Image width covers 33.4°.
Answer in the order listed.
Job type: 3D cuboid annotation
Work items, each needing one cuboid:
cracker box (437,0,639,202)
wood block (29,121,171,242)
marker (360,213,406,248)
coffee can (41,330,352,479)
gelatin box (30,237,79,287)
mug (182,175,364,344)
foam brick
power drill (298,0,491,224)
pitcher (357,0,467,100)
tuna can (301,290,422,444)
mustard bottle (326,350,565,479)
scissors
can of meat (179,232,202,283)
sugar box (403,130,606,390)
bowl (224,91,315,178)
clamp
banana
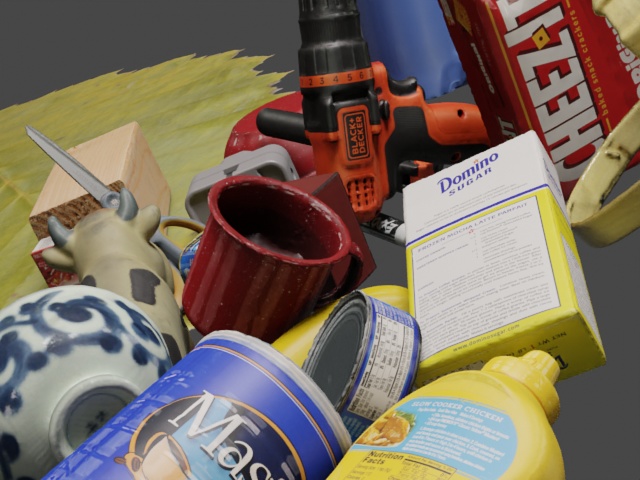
[{"bbox_3d":[0.208,-0.143,0.731,0.213,0.164,0.072,-27,19,-8],"label":"cracker box"},{"bbox_3d":[-0.202,-0.033,1.015,0.091,0.090,0.206,-23,21,3],"label":"wood block"},{"bbox_3d":[0.053,-0.007,0.777,0.020,0.020,0.121,-31,22,-16],"label":"marker"},{"bbox_3d":[-0.066,0.122,0.485,0.103,0.103,0.140,1,32,48],"label":"coffee can"},{"bbox_3d":[-0.182,0.023,0.884,0.089,0.073,0.030,-18,23,15],"label":"gelatin box"},{"bbox_3d":[-0.027,0.019,0.674,0.117,0.082,0.093,5,34,-30],"label":"mug"},{"bbox_3d":[-0.005,0.001,0.739,0.053,0.078,0.051,-8,22,38],"label":"foam brick"},{"bbox_3d":[0.074,-0.114,0.779,0.187,0.184,0.057,-11,14,-19],"label":"power drill"},{"bbox_3d":[0.083,-0.266,1.043,0.149,0.243,0.144,-7,23,25],"label":"pitcher"},{"bbox_3d":[0.018,0.071,0.551,0.086,0.033,0.086,-58,16,27],"label":"tuna can"},{"bbox_3d":[0.048,0.109,0.454,0.096,0.058,0.191,1,33,47],"label":"mustard bottle"},{"bbox_3d":[-0.164,-0.009,0.835,0.096,0.201,0.016,-63,2,-28],"label":"scissors"},{"bbox_3d":[-0.045,0.006,0.801,0.084,0.057,0.101,-7,26,43],"label":"can of meat"},{"bbox_3d":[0.097,0.015,0.598,0.093,0.048,0.176,-24,29,19],"label":"sugar box"},{"bbox_3d":[-0.034,-0.102,1.045,0.162,0.055,0.162,-22,21,9],"label":"bowl"},{"bbox_3d":[0.057,-0.091,0.919,0.164,0.036,0.210,-17,29,-21],"label":"clamp"},{"bbox_3d":[-0.007,0.077,0.620,0.197,0.037,0.070,-35,23,-24],"label":"banana"}]
